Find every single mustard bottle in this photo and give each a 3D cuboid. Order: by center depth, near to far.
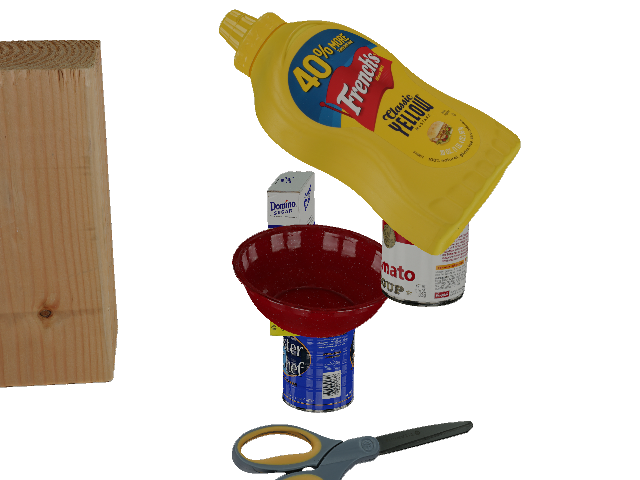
[{"bbox_3d":[0.019,-0.079,0.640,0.192,0.096,0.058,36,-34,8],"label":"mustard bottle"}]

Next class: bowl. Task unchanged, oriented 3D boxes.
[{"bbox_3d":[-0.004,0.045,1.023,0.162,0.055,0.162,4,29,-2],"label":"bowl"}]

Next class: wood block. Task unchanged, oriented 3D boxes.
[{"bbox_3d":[-0.183,-0.018,0.686,0.090,0.206,0.090,-2,22,-8],"label":"wood block"}]

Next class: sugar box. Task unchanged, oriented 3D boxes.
[{"bbox_3d":[-0.033,0.015,1.245,0.048,0.176,0.093,0,17,10],"label":"sugar box"}]

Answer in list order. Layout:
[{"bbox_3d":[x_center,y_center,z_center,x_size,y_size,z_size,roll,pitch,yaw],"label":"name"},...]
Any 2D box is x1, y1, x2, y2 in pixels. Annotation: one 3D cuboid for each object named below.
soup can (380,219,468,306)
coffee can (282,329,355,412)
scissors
[{"bbox_3d":[0.081,-0.008,0.830,0.068,0.102,0.068,1,20,0],"label":"soup can"},{"bbox_3d":[-0.002,0.155,1.491,0.103,0.140,0.103,1,17,0],"label":"coffee can"},{"bbox_3d":[0.031,0.181,0.842,0.201,0.096,0.016,3,-42,-9],"label":"scissors"}]
